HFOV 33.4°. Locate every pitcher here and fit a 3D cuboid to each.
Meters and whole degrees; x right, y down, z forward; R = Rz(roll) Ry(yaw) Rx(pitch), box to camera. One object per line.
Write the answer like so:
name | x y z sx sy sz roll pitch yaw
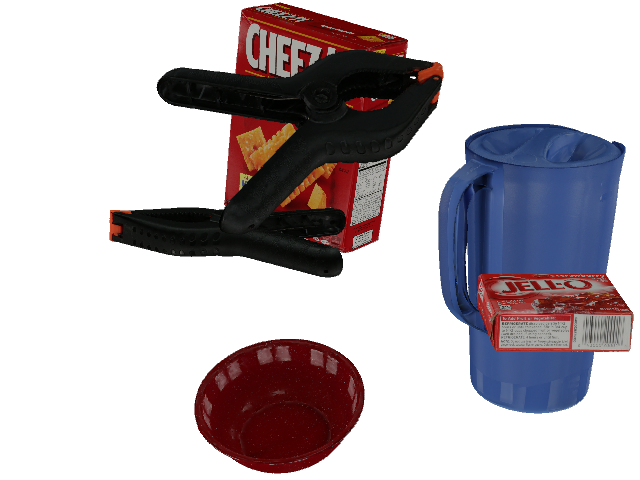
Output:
pitcher | 0.181 0.027 0.937 0.149 0.243 0.145 3 21 10

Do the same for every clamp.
clamp | -0.075 -0.004 0.903 0.210 0.036 0.164 2 13 -5
clamp | -0.003 -0.064 0.628 0.171 0.120 0.039 -11 -26 -9

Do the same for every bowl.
bowl | -0.036 0.167 1.016 0.162 0.055 0.162 -5 37 3

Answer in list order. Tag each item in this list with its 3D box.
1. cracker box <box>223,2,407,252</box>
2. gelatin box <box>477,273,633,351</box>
cracker box | -0.011 -0.113 1.072 0.164 0.214 0.071 23 29 32
gelatin box | 0.151 0.045 0.699 0.089 0.030 0.073 0 18 1
